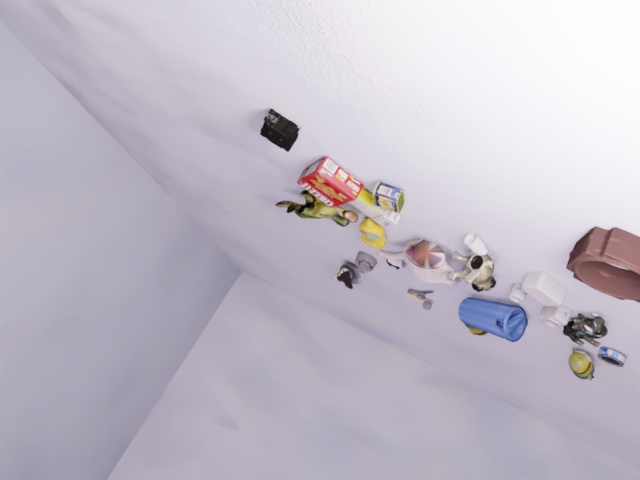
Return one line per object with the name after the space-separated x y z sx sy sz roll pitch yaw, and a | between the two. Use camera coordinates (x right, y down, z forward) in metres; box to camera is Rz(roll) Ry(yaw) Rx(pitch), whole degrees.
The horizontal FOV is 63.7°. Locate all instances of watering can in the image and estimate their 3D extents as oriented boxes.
0.352 0.074 1.900 0.350 0.105 0.220 23 160 26 | watering can

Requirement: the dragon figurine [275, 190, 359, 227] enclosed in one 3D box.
0.006 -0.102 2.032 0.240 0.123 0.410 31 167 -28 | dragon figurine

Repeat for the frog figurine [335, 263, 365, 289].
0.163 0.174 2.587 0.138 0.122 0.160 11 -169 29 | frog figurine
